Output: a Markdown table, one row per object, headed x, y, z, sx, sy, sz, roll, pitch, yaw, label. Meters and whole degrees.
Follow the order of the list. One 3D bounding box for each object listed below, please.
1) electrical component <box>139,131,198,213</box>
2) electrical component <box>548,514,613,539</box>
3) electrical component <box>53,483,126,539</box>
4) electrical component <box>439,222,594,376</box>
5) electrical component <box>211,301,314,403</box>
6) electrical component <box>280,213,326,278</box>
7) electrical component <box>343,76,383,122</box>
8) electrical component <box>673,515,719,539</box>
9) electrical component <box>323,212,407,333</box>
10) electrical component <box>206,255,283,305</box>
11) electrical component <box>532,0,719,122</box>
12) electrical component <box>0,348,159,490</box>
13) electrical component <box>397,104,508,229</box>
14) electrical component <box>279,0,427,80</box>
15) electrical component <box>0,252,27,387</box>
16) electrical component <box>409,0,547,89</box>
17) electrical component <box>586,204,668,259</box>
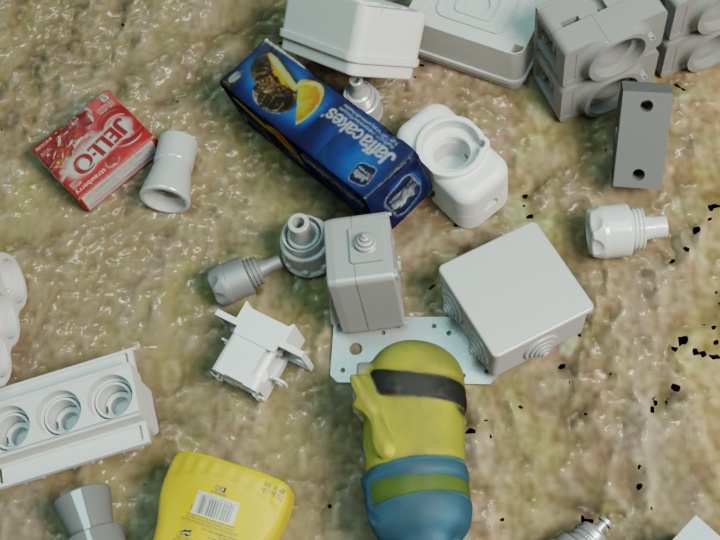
| x | y | z | sx | sy | sz | roll | pitch | yaw | label |
| --- | --- | --- | --- | --- | --- | --- | --- | --- | --- |
| -0.163 | -0.088 | 0.935 | 0.044 | 0.044 | 0.065 | 3 | 62 | 9 | electrical component |
| 0.149 | 0.206 | 0.764 | 0.078 | 0.040 | 0.040 | -43 | 68 | -11 | electrical component |
| -0.203 | 0.196 | 0.813 | 0.045 | 0.045 | 0.055 | -23 | 66 | -3 | electrical component |
| 0.119 | 0.024 | 0.839 | 0.100 | 0.048 | 0.099 | -25 | 63 | -10 | electrical component |
| -0.082 | 0.067 | 0.855 | 0.081 | 0.042 | 0.063 | 25 | 74 | 18 | electrical component |
| -0.045 | -0.025 | 0.879 | 0.048 | 0.062 | 0.048 | -3 | 66 | 7 | electrical component |
| 0.000 | -0.147 | 0.927 | 0.035 | 0.061 | 0.035 | -3 | 66 | 7 | electrical component |
| 0.256 | 0.271 | 0.709 | 0.105 | 0.060 | 0.186 | -42 | 68 | -11 | electrical component |
| 0.000 | 0.000 | 0.841 | 0.061 | 0.096 | 0.061 | -7 | 58 | 5 | electrical component |
| -0.094 | 0.004 | 0.889 | 0.061 | 0.035 | 0.035 | -23 | 65 | -5 | electrical component |
| 0.242 | -0.202 | 0.894 | 0.186 | 0.105 | 0.060 | -24 | 66 | -3 | electrical component |
| -0.225 | 0.119 | 0.840 | 0.121 | 0.063 | 0.078 | -17 | 65 | 0 | electrical component |
| 0.077 | -0.089 | 0.892 | 0.054 | 0.059 | 0.095 | -39 | 67 | -10 | electrical component |
| -0.008 | -0.204 | 0.921 | 0.113 | 0.078 | 0.057 | 30 | 116 | 44 | electrical component |
| -0.322 | 0.047 | 0.871 | 0.074 | 0.052 | 0.138 | -16 | 40 | 6 | electrical component |
| 0.105 | -0.216 | 0.946 | 0.113 | 0.057 | 0.078 | 22 | 71 | 16 | electrical component |
| 0.213 | -0.032 | 0.858 | 0.062 | 0.043 | 0.043 | -5 | 66 | 4 | electrical component |
